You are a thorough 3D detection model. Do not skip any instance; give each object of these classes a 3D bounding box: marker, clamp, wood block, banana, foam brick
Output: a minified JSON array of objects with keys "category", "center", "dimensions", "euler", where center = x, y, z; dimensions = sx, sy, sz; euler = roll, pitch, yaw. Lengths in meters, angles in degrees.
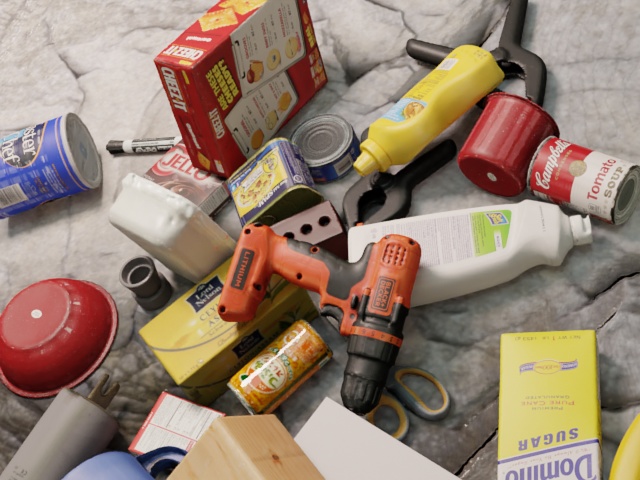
[{"category":"marker","center":[-0.228,-0.124,1.403],"dimensions":[0.121,0.020,0.020],"euler":[-1,55,21]},{"category":"clamp","center":[0.085,-0.063,1.222],"dimensions":[0.120,0.039,0.171],"euler":[1,55,27]},{"category":"wood block","center":[-0.030,0.258,0.930],"dimensions":[0.206,0.090,0.090],"euler":[48,111,29]},{"category":"banana","center":[0.298,0.196,0.948],"dimensions":[0.070,0.037,0.197],"euler":[26,68,35]},{"category":"foam brick","center":[-0.008,0.001,1.202],"dimensions":[0.078,0.051,0.053],"euler":[-25,51,3]},{"category":"clamp","center":[0.201,-0.209,1.283],"dimensions":[0.164,0.036,0.210],"euler":[-21,51,7]}]

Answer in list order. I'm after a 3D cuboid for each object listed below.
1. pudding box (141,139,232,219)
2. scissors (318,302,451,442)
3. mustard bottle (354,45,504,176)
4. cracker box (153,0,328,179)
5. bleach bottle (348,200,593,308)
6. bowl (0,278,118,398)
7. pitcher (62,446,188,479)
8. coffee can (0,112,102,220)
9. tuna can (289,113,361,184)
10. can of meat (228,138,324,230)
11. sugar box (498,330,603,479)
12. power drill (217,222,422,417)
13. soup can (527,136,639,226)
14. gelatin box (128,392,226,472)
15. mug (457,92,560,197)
[{"category":"pudding box","center":[-0.160,-0.071,1.323],"dimensions":[0.114,0.039,0.090],"euler":[32,70,35]},{"category":"scissors","center":[0.044,0.140,1.104],"dimensions":[0.202,0.016,0.096],"euler":[28,69,35]},{"category":"mustard bottle","center":[0.113,-0.140,1.203],"dimensions":[0.191,0.058,0.096],"euler":[-41,22,-8]},{"category":"cracker box","center":[-0.090,-0.205,1.287],"dimensions":[0.072,0.164,0.213],"euler":[18,51,33]},{"category":"bleach bottle","center":[0.158,0.015,1.121],"dimensions":[0.251,0.068,0.102],"euler":[-9,57,12]},{"category":"bowl","center":[-0.322,0.101,1.252],"dimensions":[0.162,0.055,0.162],"euler":[-10,53,14]},{"category":"pitcher","center":[-0.139,0.307,0.988],"dimensions":[0.243,0.144,0.149],"euler":[31,105,32]},{"category":"coffee can","center":[-0.368,-0.095,1.383],"dimensions":[0.140,0.102,0.103],"euler":[-18,51,9]},{"category":"tuna can","center":[0.005,-0.111,1.291],"dimensions":[0.086,0.033,0.086],"euler":[-11,53,14]},{"category":"can of meat","center":[-0.055,-0.056,1.240],"dimensions":[0.102,0.057,0.084],"euler":[-39,52,23]},{"category":"sugar box","center":[0.214,0.171,0.994],"dimensions":[0.093,0.048,0.176],"euler":[-5,53,18]},{"category":"power drill","center":[-0.004,0.068,1.075],"dimensions":[0.188,0.057,0.184],"euler":[14,77,13]},{"category":"soup can","center":[0.280,-0.062,1.125],"dimensions":[0.102,0.068,0.068],"euler":[25,67,33]},{"category":"gelatin box","center":[-0.145,0.208,1.121],"dimensions":[0.089,0.030,0.073],"euler":[14,61,30]},{"category":"mug","center":[0.197,-0.101,1.181],"dimensions":[0.117,0.093,0.081],"euler":[0,55,60]}]
